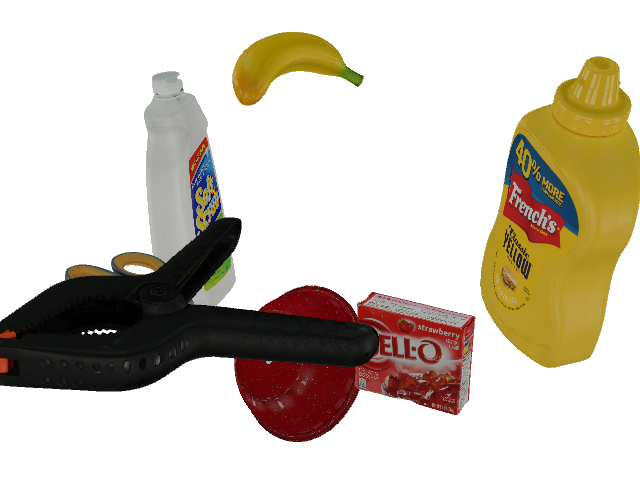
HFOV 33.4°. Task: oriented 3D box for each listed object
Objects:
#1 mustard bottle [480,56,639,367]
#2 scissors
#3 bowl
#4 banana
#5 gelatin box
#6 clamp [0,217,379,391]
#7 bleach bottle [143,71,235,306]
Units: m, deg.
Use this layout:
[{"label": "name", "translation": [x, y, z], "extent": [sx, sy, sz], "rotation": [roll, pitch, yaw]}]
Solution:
[{"label": "mustard bottle", "translation": [0.143, -0.021, 0.625], "extent": [0.058, 0.192, 0.096], "rotation": [-10, 44, -16]}, {"label": "scissors", "translation": [-0.114, 0.046, 0.884], "extent": [0.202, 0.016, 0.096], "rotation": [13, 24, 15]}, {"label": "bowl", "translation": [-0.034, 0.119, 1.074], "extent": [0.162, 0.162, 0.055], "rotation": [0, -13, 40]}, {"label": "banana", "translation": [-0.030, -0.163, 0.982], "extent": [0.070, 0.037, 0.197], "rotation": [37, 31, 20]}, {"label": "gelatin box", "translation": [0.070, 0.086, 0.815], "extent": [0.089, 0.073, 0.030], "rotation": [12, 24, 26]}, {"label": "clamp", "translation": [-0.094, 0.039, 0.615], "extent": [0.209, 0.036, 0.165], "rotation": [-9, 30, -27]}, {"label": "bleach bottle", "translation": [-0.148, -0.051, 1.131], "extent": [0.068, 0.251, 0.102], "rotation": [4, 26, 23]}]
